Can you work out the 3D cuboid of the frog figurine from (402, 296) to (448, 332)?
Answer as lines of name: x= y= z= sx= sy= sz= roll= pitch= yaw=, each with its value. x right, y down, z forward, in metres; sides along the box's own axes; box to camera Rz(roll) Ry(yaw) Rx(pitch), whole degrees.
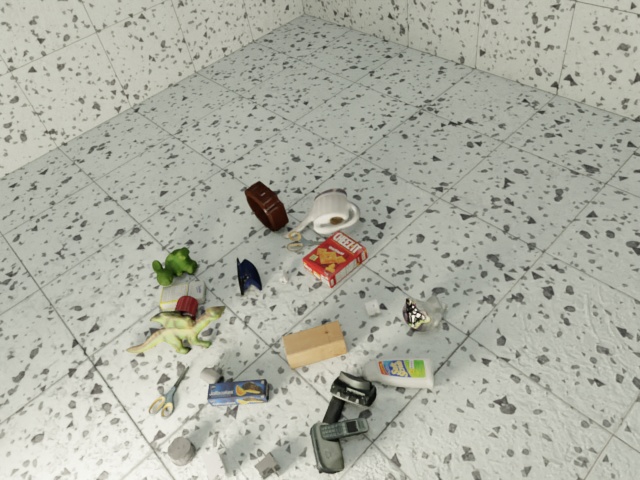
frog figurine: x=0.379 y=0.259 z=1.855 sx=0.138 sy=0.121 sz=0.160 roll=23 pitch=18 yaw=39

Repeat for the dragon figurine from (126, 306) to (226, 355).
dragon figurine: x=-0.536 y=0.316 z=1.864 sx=0.411 sy=0.237 sz=0.125 roll=-14 pitch=50 yaw=-5

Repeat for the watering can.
watering can: x=0.007 y=-0.114 z=2.267 sx=0.347 sy=0.102 sz=0.230 roll=-11 pitch=48 yaw=12
